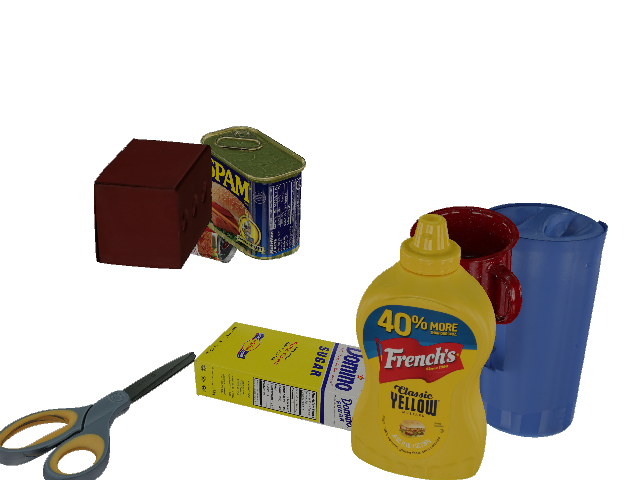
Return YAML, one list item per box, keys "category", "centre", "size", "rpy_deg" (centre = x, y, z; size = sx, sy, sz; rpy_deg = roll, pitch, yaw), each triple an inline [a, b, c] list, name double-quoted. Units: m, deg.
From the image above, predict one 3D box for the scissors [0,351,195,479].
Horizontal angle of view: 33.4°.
- category: "scissors"
  centre: [-0.159, 0.142, 0.851]
  size: [0.201, 0.016, 0.096]
  rpy_deg: [-17, 36, -37]

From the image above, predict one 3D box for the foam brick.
- category: "foam brick"
  centre: [-0.099, -0.024, 0.644]
  size: [0.051, 0.053, 0.078]
  rpy_deg: [6, 27, 7]

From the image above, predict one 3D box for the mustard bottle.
- category: "mustard bottle"
  centre: [0.073, 0.073, 0.746]
  size: [0.096, 0.192, 0.058]
  rpy_deg: [9, 24, 17]

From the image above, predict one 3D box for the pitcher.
- category: "pitcher"
  centre: [0.224, 0.088, 1.164]
  size: [0.149, 0.243, 0.145]
  rpy_deg: [5, 19, 11]

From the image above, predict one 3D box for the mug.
- category: "mug"
  centre: [0.133, 0.032, 0.929]
  size: [0.093, 0.081, 0.117]
  rpy_deg: [-23, 36, -28]

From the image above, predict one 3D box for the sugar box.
- category: "sugar box"
  centre: [-0.023, 0.129, 1.029]
  size: [0.176, 0.048, 0.093]
  rpy_deg: [7, 24, 21]

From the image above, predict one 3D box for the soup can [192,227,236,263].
- category: "soup can"
  centre: [-0.143, -0.019, 1.159]
  size: [0.102, 0.068, 0.068]
  rpy_deg: [12, 3, 15]

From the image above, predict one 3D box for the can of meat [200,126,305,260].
- category: "can of meat"
  centre: [-0.060, -0.041, 0.927]
  size: [0.057, 0.084, 0.102]
  rpy_deg: [-20, 37, -32]
